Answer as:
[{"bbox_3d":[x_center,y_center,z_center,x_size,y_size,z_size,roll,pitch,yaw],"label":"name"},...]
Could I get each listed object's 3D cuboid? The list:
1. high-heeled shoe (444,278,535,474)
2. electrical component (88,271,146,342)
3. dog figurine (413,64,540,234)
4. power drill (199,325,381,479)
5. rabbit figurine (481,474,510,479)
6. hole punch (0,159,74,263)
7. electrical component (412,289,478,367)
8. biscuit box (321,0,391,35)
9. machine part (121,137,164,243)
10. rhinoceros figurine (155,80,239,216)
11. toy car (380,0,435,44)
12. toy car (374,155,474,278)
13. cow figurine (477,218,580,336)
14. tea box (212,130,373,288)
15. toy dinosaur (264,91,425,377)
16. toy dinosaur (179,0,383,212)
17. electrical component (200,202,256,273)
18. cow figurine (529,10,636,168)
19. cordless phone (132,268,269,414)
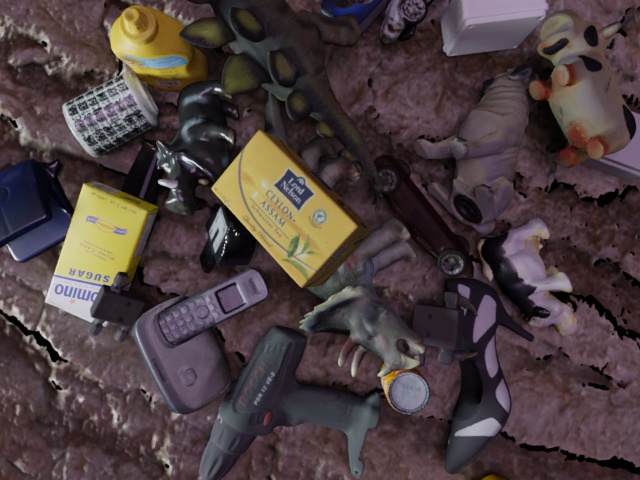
[{"bbox_3d":[0.187,0.178,0.728,0.145,0.086,0.248,30,84,2],"label":"high-heeled shoe"},{"bbox_3d":[-0.262,0.087,0.702,0.063,0.021,0.094,22,101,-33],"label":"electrical component"},{"bbox_3d":[0.246,-0.124,0.731,0.190,0.121,0.172,-36,124,-18],"label":"dog figurine"},{"bbox_3d":[-0.033,0.247,0.728,0.207,0.086,0.232,20,86,7],"label":"power drill"},{"bbox_3d":[0.205,0.385,0.703,0.122,0.162,0.173,37,71,11],"label":"rabbit figurine"},{"bbox_3d":[-0.405,-0.040,0.715,0.142,0.092,0.115,-31,86,2],"label":"hole punch"},{"bbox_3d":[0.163,0.116,0.700,0.078,0.045,0.102,-3,85,35],"label":"electrical component"},{"bbox_3d":[0.088,-0.368,0.740,0.063,0.059,0.202,42,88,-1],"label":"biscuit box"},{"bbox_3d":[-0.247,-0.071,0.743,0.084,0.039,0.138,17,91,7],"label":"machine part"},{"bbox_3d":[-0.160,-0.125,0.702,0.112,0.073,0.190,3,69,-1],"label":"rhinoceros figurine"},{"bbox_3d":[0.152,-0.350,0.735,0.056,0.073,0.201,42,88,-4],"label":"toy car"},{"bbox_3d":[0.136,-0.029,0.724,0.053,0.089,0.202,-37,92,20],"label":"toy car"},{"bbox_3d":[0.285,0.062,0.735,0.098,0.068,0.167,-22,86,4],"label":"cow figurine"},{"bbox_3d":[-0.034,-0.036,0.632,0.170,0.068,0.098,45,103,19],"label":"tea box"},{"bbox_3d":[-0.005,-0.007,0.712,0.192,0.131,0.405,-39,84,-2],"label":"toy dinosaur"},{"bbox_3d":[-0.051,-0.236,0.658,0.471,0.105,0.198,48,44,7],"label":"toy dinosaur"},{"bbox_3d":[-0.121,-0.001,0.721,0.048,0.119,0.075,0,47,-32],"label":"electrical component"},{"bbox_3d":[0.337,-0.200,0.679,0.127,0.085,0.195,-20,86,-24],"label":"cow figurine"},{"bbox_3d":[-0.139,0.130,0.721,0.184,0.089,0.146,-27,89,-6],"label":"cordless phone"}]
